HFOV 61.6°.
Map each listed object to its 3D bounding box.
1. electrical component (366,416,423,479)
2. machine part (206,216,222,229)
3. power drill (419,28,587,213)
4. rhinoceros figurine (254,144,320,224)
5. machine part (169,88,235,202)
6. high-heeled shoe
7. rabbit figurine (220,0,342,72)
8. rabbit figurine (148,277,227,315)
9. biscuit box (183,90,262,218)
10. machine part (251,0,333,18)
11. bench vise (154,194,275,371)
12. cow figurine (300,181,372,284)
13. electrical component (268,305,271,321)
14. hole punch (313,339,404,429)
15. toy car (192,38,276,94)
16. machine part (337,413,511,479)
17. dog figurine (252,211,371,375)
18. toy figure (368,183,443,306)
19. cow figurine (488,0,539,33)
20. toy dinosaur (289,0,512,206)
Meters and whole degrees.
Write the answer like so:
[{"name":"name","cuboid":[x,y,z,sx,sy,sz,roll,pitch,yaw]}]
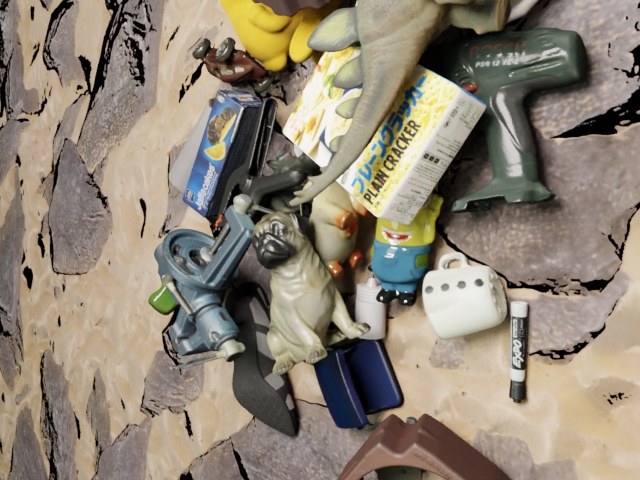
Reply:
[{"name":"electrical component","cuboid":[0.104,0.296,0.747,0.078,0.045,0.102,-10,89,11]},{"name":"machine part","cuboid":[-0.153,-0.078,0.926,0.084,0.039,0.138,43,118,17]},{"name":"power drill","cuboid":[0.188,-0.135,0.628,0.232,0.086,0.207,-4,84,39]},{"name":"rhinoceros figurine","cuboid":[-0.050,-0.075,0.828,0.190,0.073,0.112,-36,60,37]},{"name":"machine part","cuboid":[-0.193,-0.156,0.930,0.079,0.079,0.243,52,121,24]},{"name":"high-heeled shoe","cuboid":[-0.088,0.193,0.898,0.086,0.145,0.248,-19,110,29]},{"name":"rabbit figurine","cuboid":[-0.037,-0.324,0.763,0.173,0.122,0.162,-22,84,34]},{"name":"rabbit figurine","cuboid":[-0.225,0.068,0.939,0.170,0.121,0.159,158,124,-73]},{"name":"biscuit box","cuboid":[-0.152,-0.132,0.848,0.059,0.063,0.202,38,119,22]},{"name":"machine part","cuboid":[-0.025,-0.365,0.683,0.179,0.056,0.179,-8,64,16]},{"name":"bench vise","cuboid":[-0.150,0.047,0.759,0.240,0.129,0.224,-53,48,26]},{"name":"cow figurine","cuboid":[-0.002,-0.002,0.757,0.127,0.085,0.194,40,142,28]},{"name":"electrical component","cuboid":[-0.040,0.112,0.845,0.075,0.048,0.119,-6,91,39]},{"name":"hole punch","cuboid":[0.038,0.207,0.765,0.116,0.092,0.142,-32,77,40]},{"name":"toy car","cuboid":[-0.137,-0.265,0.826,0.053,0.089,0.202,-54,33,1]},{"name":"machine part","cuboid":[0.124,0.334,0.669,0.201,0.087,0.201,37,112,11]},{"name":"dog figurine","cuboid":[-0.042,0.067,0.723,0.172,0.121,0.190,-34,81,44]},{"name":"toy figure","cuboid":[0.106,-0.009,0.695,0.082,0.089,0.180,1,107,-1]},{"name":"cow figurine","cuboid":[0.174,-0.303,0.612,0.098,0.068,0.167,-47,51,20]},{"name":"toy dinosaur","cuboid":[0.088,-0.249,0.550,0.199,0.105,0.471,10,77,42]}]
